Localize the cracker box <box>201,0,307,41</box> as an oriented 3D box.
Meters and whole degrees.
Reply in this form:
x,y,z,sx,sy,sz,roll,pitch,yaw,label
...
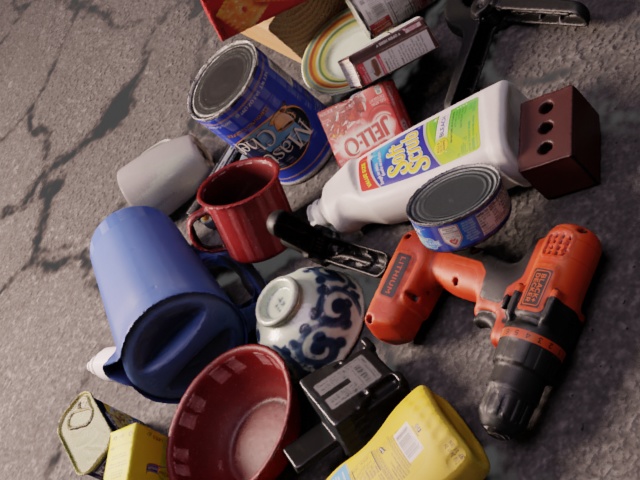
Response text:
x,y,z,sx,sy,sz,roll,pitch,yaw,label
-0.038,-0.317,1.182,0.213,0.072,0.164,-25,33,1,cracker box

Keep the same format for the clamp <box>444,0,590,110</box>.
x,y,z,sx,sy,sz,roll,pitch,yaw,label
0.168,-0.220,1.081,0.165,0.036,0.210,-41,38,18,clamp

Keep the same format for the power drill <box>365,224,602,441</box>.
x,y,z,sx,sy,sz,roll,pitch,yaw,label
0.128,0.065,0.892,0.188,0.057,0.184,10,66,46,power drill

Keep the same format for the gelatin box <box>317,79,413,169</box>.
x,y,z,sx,sy,sz,roll,pitch,yaw,label
0.050,-0.115,1.098,0.089,0.030,0.073,-22,92,35,gelatin box

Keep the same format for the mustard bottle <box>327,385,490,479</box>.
x,y,z,sx,sy,sz,roll,pitch,yaw,label
0.045,0.214,0.863,0.192,0.058,0.096,-46,38,9,mustard bottle

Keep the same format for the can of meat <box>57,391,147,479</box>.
x,y,z,sx,sy,sz,roll,pitch,yaw,label
-0.216,0.214,1.114,0.057,0.083,0.102,-52,38,3,can of meat

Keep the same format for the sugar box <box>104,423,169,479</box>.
x,y,z,sx,sy,sz,roll,pitch,yaw,label
-0.166,0.273,1.011,0.048,0.093,0.176,-26,46,31,sugar box

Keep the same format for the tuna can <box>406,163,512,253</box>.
x,y,z,sx,sy,sz,roll,pitch,yaw,label
0.119,-0.027,0.910,0.086,0.033,0.086,-23,28,13,tuna can

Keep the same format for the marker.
x,y,z,sx,sy,sz,roll,pitch,yaw,label
-0.126,-0.074,1.293,0.020,0.020,0.121,22,79,51,marker

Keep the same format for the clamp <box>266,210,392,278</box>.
x,y,z,sx,sy,sz,roll,pitch,yaw,label
-0.007,0.001,1.022,0.039,0.120,0.172,-63,13,-7,clamp

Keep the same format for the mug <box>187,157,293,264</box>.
x,y,z,sx,sy,sz,roll,pitch,yaw,label
-0.084,-0.024,1.131,0.117,0.081,0.093,-26,32,-6,mug

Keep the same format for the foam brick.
x,y,z,sx,sy,sz,roll,pitch,yaw,label
0.208,-0.084,0.924,0.053,0.051,0.078,-19,50,36,foam brick

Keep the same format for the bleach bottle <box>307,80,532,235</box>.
x,y,z,sx,sy,sz,roll,pitch,yaw,label
0.088,-0.058,1.023,0.251,0.068,0.102,-24,44,36,bleach bottle

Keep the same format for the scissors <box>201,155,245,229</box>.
x,y,z,sx,sy,sz,roll,pitch,yaw,label
-0.073,-0.097,1.256,0.096,0.016,0.202,27,83,51,scissors

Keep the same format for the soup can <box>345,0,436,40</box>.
x,y,z,sx,sy,sz,roll,pitch,yaw,label
0.082,-0.273,1.166,0.102,0.068,0.068,-31,41,4,soup can

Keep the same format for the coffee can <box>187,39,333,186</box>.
x,y,z,sx,sy,sz,roll,pitch,yaw,label
-0.060,-0.138,1.174,0.103,0.140,0.103,-27,46,31,coffee can

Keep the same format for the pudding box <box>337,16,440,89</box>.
x,y,z,sx,sy,sz,roll,pitch,yaw,label
0.069,-0.192,1.105,0.090,0.039,0.113,-29,7,0,pudding box

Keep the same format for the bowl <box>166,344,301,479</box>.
x,y,z,sx,sy,sz,roll,pitch,yaw,label
-0.071,0.182,1.010,0.162,0.055,0.162,-27,46,31,bowl

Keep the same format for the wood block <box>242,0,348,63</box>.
x,y,z,sx,sy,sz,roll,pitch,yaw,label
-0.058,-0.295,1.331,0.090,0.090,0.206,-54,38,0,wood block

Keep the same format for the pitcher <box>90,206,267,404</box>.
x,y,z,sx,sy,sz,roll,pitch,yaw,label
-0.166,0.055,1.163,0.145,0.149,0.243,-61,32,16,pitcher
